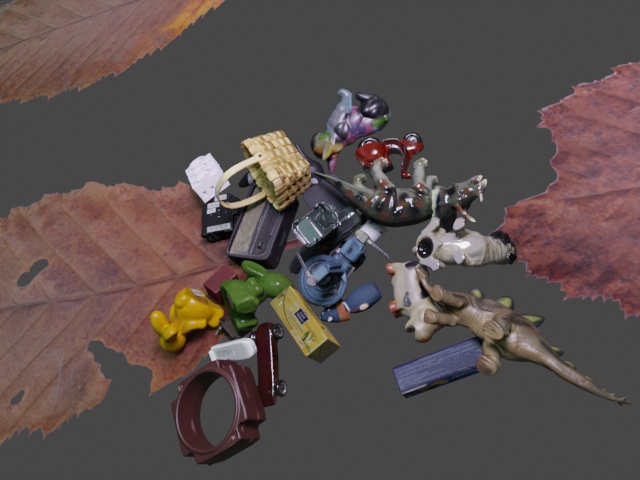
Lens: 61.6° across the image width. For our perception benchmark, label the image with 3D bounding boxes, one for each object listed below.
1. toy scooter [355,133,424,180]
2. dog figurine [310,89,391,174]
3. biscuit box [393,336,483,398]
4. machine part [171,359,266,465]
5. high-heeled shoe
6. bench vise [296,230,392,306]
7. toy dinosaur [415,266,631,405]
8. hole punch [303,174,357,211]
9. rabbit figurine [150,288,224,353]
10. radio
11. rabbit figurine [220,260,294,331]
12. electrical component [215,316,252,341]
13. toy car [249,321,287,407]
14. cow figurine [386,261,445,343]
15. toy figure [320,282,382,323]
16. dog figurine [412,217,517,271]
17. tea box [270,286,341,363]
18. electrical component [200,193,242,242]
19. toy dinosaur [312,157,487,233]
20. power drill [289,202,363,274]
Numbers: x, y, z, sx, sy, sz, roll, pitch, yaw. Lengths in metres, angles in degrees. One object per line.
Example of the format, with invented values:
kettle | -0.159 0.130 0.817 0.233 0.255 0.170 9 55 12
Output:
toy scooter | 0.185 -0.211 1.415 0.184 0.075 0.135 -8 62 10
dog figurine | 0.078 -0.289 1.474 0.192 0.108 0.219 17 76 22
biscuit box | 0.263 0.275 1.156 0.203 0.059 0.063 -22 59 8
machine part | -0.237 0.392 1.234 0.201 0.087 0.201 -35 58 18
high-heeled shoe | -0.106 -0.163 1.511 0.249 0.086 0.145 -28 89 24
bench vise | 0.030 0.070 1.247 0.223 0.240 0.129 -39 79 14
toy dinosaur | 0.374 0.186 1.077 0.472 0.198 0.105 41 124 35
hole punch | 0.025 -0.101 1.418 0.142 0.092 0.115 -34 92 -2
rabbit figurine | -0.349 0.217 1.360 0.122 0.162 0.173 39 99 18
radio | -0.150 -0.038 1.444 0.131 0.073 0.229 10 69 23
rabbit figurine | -0.155 0.131 1.352 0.170 0.121 0.159 -18 41 -22
electrical component | -0.217 0.227 1.358 0.102 0.045 0.078 36 52 27
toy car | -0.122 0.294 1.284 0.089 0.053 0.202 -22 60 26
cow figurine | 0.224 0.139 1.227 0.127 0.085 0.195 -13 61 20
toy figure | 0.073 0.157 1.282 0.154 0.064 0.057 -31 96 8
dog figurine | 0.330 0.024 1.225 0.172 0.190 0.121 5 84 52
tea box | -0.035 0.200 1.273 0.068 0.098 0.170 -41 61 2
electrical component | -0.270 -0.066 1.510 0.115 0.058 0.134 -7 63 14
toy dinosaur | 0.186 -0.093 1.297 0.405 0.131 0.192 -4 57 5
power drill | -0.003 -0.004 1.299 0.232 0.207 0.086 -39 68 1
